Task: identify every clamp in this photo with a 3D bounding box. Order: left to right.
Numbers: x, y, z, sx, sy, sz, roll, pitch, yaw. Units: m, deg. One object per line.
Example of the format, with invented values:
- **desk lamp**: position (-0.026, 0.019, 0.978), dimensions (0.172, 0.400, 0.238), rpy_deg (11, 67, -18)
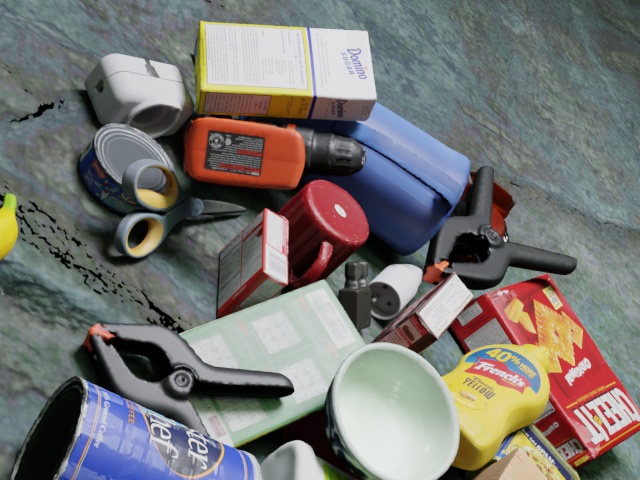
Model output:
- **clamp**: position (-0.103, 0.113, 0.842), dimensions (0.171, 0.039, 0.120), rpy_deg (41, 45, 0)
- **clamp**: position (0.195, 0.010, 1.205), dimensions (0.164, 0.036, 0.209), rpy_deg (44, 44, 10)

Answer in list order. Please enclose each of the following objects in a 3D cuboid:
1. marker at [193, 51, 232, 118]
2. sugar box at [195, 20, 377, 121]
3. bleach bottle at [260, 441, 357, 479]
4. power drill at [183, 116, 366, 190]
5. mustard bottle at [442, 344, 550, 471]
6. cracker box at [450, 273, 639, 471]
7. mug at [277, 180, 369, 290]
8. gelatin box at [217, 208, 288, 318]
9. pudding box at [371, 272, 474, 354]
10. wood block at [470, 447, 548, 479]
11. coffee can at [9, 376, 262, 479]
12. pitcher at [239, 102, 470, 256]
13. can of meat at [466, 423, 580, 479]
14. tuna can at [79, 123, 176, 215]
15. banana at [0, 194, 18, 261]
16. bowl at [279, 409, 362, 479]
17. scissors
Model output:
- **marker**: position (-0.117, -0.167, 1.173), dimensions (0.020, 0.020, 0.121), rpy_deg (14, 45, -41)
- **sugar box**: position (-0.036, -0.169, 1.073), dimensions (0.176, 0.048, 0.093), rpy_deg (3, 58, -13)
- **bleach bottle**: position (0.060, 0.260, 0.873), dimensions (0.250, 0.068, 0.102), rpy_deg (32, 35, -26)
- **power drill**: position (-0.047, -0.082, 1.007), dimensions (0.184, 0.057, 0.187), rpy_deg (5, 6, 1)
- **mustard bottle**: position (0.174, 0.153, 1.070), dimensions (0.096, 0.058, 0.191), rpy_deg (30, 38, 32)
- **cracker box**: position (0.262, 0.150, 1.213), dimensions (0.163, 0.072, 0.214), rpy_deg (-9, 62, -52)
- **mug**: position (-0.007, 0.001, 1.057), dimensions (0.093, 0.082, 0.117), rpy_deg (35, 34, -18)
- **gelatin box**: position (-0.061, 0.025, 0.978), dimensions (0.030, 0.073, 0.089), rpy_deg (30, 35, -26)
- **pudding box**: position (0.098, 0.087, 1.076), dimensions (0.039, 0.090, 0.113), rpy_deg (48, 33, 1)
- **wood block**: position (0.205, 0.305, 0.962), dimensions (0.206, 0.090, 0.090), rpy_deg (50, 32, 5)
- **coffee can**: position (-0.125, 0.167, 0.722), dimensions (0.140, 0.103, 0.103), rpy_deg (30, 36, -24)
- **pitcher**: position (0.039, -0.098, 1.166), dimensions (0.242, 0.149, 0.145), rpy_deg (33, 38, -15)
- **can of meat**: position (0.201, 0.239, 1.061), dimensions (0.102, 0.058, 0.083), rpy_deg (49, 35, 4)
- **tuna can**: position (-0.177, -0.063, 0.978), dimensions (0.086, 0.034, 0.086), rpy_deg (30, 36, -25)
- **banana**: position (-0.296, -0.002, 0.778), dimensions (0.070, 0.037, 0.197), rpy_deg (43, 26, 30)
- **bowl**: position (0.034, 0.151, 0.967), dimensions (0.162, 0.055, 0.162), rpy_deg (29, 37, -25)
- **scissors**: position (-0.129, -0.015, 0.981), dimensions (0.016, 0.096, 0.201), rpy_deg (19, -8, 26)
